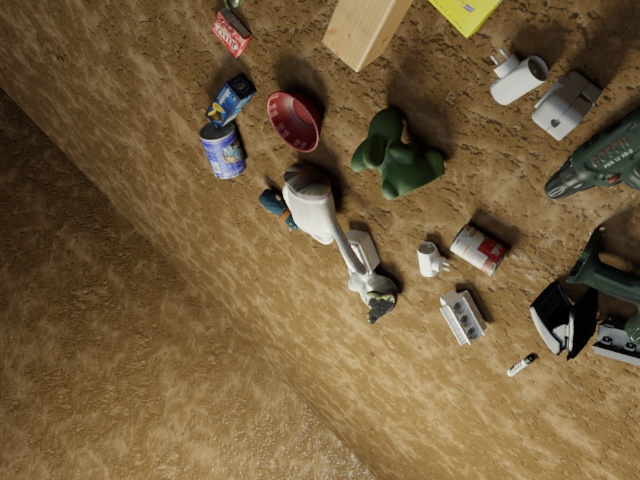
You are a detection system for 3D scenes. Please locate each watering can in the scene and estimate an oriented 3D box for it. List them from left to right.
[{"bbox_3d":[0.004,-0.067,1.340,0.353,0.105,0.219,41,154,37],"label":"watering can"}]

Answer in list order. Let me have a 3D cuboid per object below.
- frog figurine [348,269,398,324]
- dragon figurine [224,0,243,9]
[{"bbox_3d":[0.148,0.135,1.462,0.135,0.122,0.163,59,-175,-37],"label":"frog figurine"},{"bbox_3d":[-0.261,-0.584,1.081,0.240,0.124,0.407,47,154,-17],"label":"dragon figurine"}]
